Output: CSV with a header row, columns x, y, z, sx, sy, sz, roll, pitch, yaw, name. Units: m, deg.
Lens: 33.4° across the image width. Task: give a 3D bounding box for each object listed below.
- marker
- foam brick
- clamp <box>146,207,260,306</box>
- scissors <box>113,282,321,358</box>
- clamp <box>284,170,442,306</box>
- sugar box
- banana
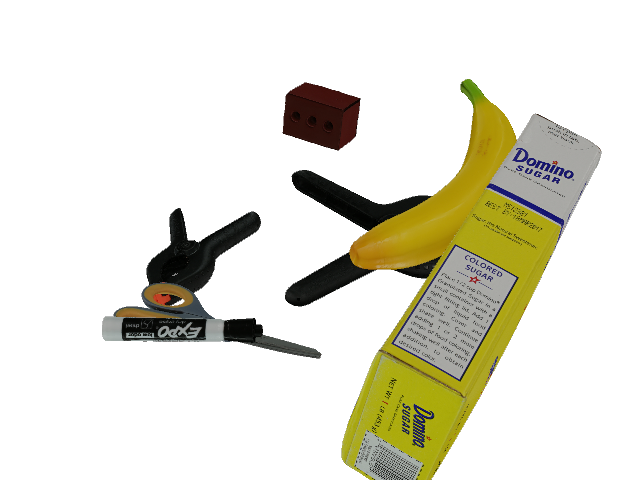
x,y,z,sx,sy,sz,roll,pitch,yaw,name
-0.104,0.067,0.808,0.121,0.020,0.020,0,0,4,marker
0.001,-0.148,1.266,0.078,0.053,0.051,19,31,21,foam brick
-0.141,0.015,1.243,0.120,0.039,0.171,-7,38,20,clamp
-0.098,0.077,1.038,0.201,0.016,0.096,5,31,0,scissors
0.064,0.003,1.033,0.210,0.164,0.036,6,-39,6,clamp
0.073,0.028,0.498,0.048,0.093,0.176,30,51,13,sugar box
0.091,-0.035,0.735,0.070,0.037,0.197,23,50,15,banana
